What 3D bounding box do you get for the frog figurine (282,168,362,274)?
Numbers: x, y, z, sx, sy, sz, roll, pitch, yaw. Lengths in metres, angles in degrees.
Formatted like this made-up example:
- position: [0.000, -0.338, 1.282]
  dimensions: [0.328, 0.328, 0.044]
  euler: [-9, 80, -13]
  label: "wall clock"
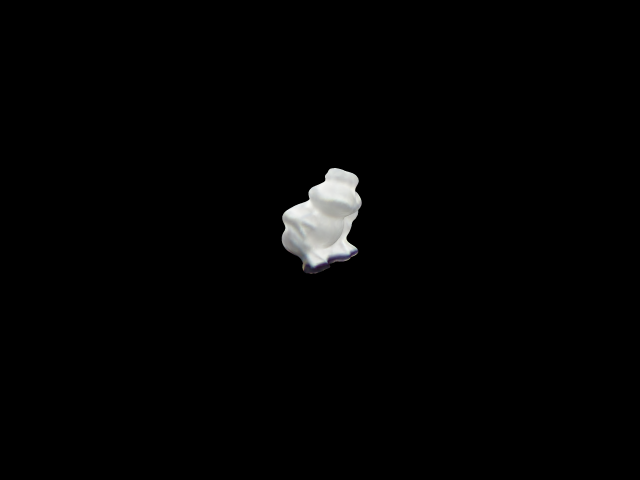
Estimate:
- position: [0.003, -0.043, 0.850]
  dimensions: [0.138, 0.157, 0.124]
  euler: [-8, 21, -22]
  label: "frog figurine"
